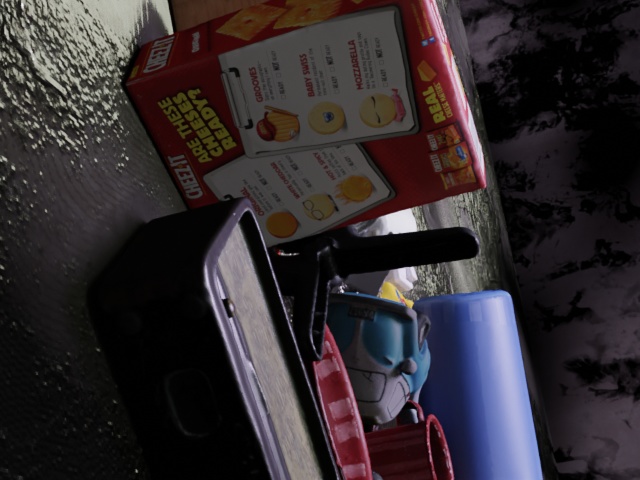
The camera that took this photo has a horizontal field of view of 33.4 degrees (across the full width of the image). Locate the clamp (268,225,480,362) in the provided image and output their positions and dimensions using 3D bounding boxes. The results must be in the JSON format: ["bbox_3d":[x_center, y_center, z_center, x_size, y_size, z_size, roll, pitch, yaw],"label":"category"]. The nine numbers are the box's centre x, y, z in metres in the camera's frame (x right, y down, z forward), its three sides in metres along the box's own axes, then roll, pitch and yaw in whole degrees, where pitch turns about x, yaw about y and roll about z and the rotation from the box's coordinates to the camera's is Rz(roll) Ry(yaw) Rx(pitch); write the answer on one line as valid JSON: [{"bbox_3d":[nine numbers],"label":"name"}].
[{"bbox_3d":[0.014,0.016,0.838,0.210,0.164,0.036,32,-35,60],"label":"clamp"}]

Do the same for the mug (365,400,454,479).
[{"bbox_3d":[0.079,0.213,1.046,0.093,0.082,0.117,51,29,-56],"label":"mug"}]

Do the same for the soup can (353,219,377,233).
[{"bbox_3d":[0.011,-0.058,1.039,0.068,0.068,0.102,43,24,-63],"label":"soup can"}]

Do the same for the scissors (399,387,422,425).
[{"bbox_3d":[0.078,0.181,1.105,0.016,0.096,0.202,-16,106,-52],"label":"scissors"}]

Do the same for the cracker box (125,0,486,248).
[{"bbox_3d":[-0.005,-0.091,0.768,0.072,0.214,0.164,-86,156,-54],"label":"cracker box"}]

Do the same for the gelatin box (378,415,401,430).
[{"bbox_3d":[0.084,0.217,1.157,0.073,0.030,0.089,53,27,-55],"label":"gelatin box"}]

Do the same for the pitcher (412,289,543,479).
[{"bbox_3d":[0.168,0.178,1.155,0.149,0.144,0.243,164,-80,-68],"label":"pitcher"}]

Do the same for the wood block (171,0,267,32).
[{"bbox_3d":[-0.076,-0.241,0.887,0.090,0.091,0.206,19,59,-71],"label":"wood block"}]

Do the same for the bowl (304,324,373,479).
[{"bbox_3d":[-0.006,0.142,0.834,0.162,0.055,0.162,-16,90,-82],"label":"bowl"}]

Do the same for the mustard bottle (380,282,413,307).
[{"bbox_3d":[0.076,0.098,1.187,0.191,0.058,0.096,41,42,-64],"label":"mustard bottle"}]

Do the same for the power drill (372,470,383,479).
[{"bbox_3d":[0.070,0.312,0.975,0.187,0.057,0.184,41,41,-60],"label":"power drill"}]
